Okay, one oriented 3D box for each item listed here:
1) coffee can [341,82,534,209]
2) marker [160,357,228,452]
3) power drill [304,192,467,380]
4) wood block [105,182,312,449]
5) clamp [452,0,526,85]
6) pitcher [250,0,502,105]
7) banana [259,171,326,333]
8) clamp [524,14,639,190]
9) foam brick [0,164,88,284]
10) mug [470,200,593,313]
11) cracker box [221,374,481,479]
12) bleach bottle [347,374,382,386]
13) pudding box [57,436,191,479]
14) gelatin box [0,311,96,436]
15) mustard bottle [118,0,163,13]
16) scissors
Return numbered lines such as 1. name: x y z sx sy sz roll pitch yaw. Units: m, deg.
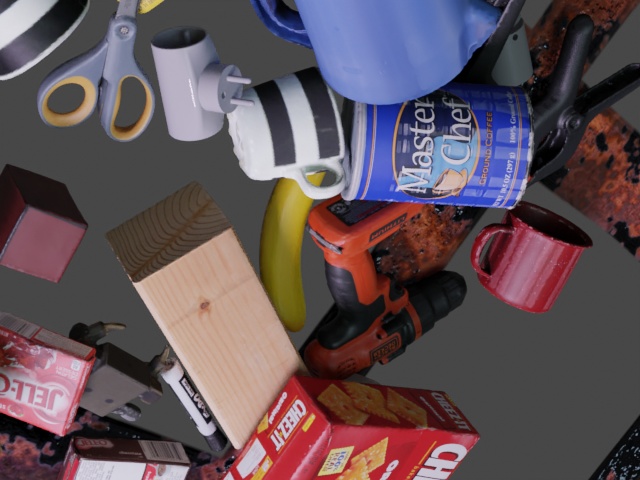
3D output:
1. coffee can: 0.091 -0.080 0.871 0.140 0.103 0.103 3 116 -6
2. marker: -0.115 0.155 0.986 0.020 0.020 0.121 -32 127 -10
3. power drill: 0.061 0.030 0.972 0.184 0.057 0.188 -30 134 -25
4. wood block: -0.087 0.067 0.909 0.090 0.090 0.206 -31 127 -9
5. clamp: 0.103 -0.128 0.925 0.164 0.036 0.210 -10 134 5
6. pitcher: 0.017 -0.218 0.743 0.149 0.145 0.242 -33 142 -2
7. banana: -0.021 -0.003 0.939 0.069 0.037 0.198 3 115 -29
8. clamp: 0.227 -0.127 1.004 0.171 0.039 0.120 -50 127 4
9. foam brick: -0.216 -0.014 0.801 0.052 0.078 0.051 22 105 -34
10. mug: 0.196 0.016 1.035 0.117 0.093 0.081 10 114 -33
11. cracker box: 0.024 0.211 0.965 0.213 0.072 0.164 15 116 -44
12. bleach bottle: -0.026 0.245 1.060 0.102 0.068 0.251 23 106 -38
13. pudding box: -0.185 0.229 0.978 0.113 0.039 0.090 12 110 -31
14. gelatin box: -0.233 0.108 0.862 0.089 0.030 0.073 22 108 1
15. mustard bottle: -0.160 -0.245 0.714 0.096 0.058 0.191 -44 129 11
16. scissors: -0.159 -0.145 0.759 0.096 0.016 0.202 -8 141 -13
